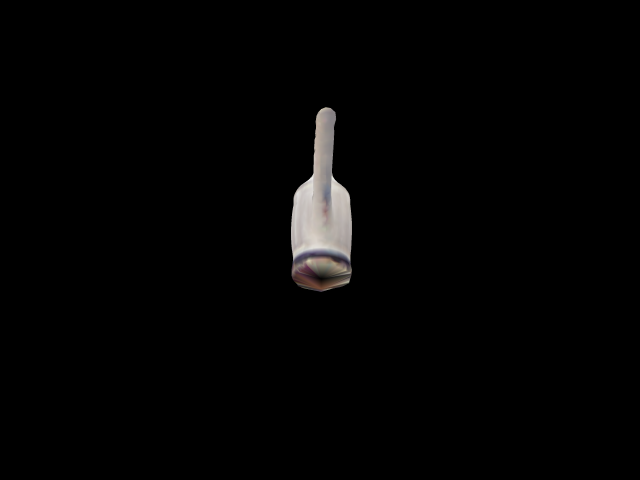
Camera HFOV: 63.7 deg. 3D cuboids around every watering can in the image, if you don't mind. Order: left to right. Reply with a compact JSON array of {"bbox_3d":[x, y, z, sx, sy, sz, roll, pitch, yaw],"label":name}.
[{"bbox_3d":[0.003,-0.043,0.850,0.104,0.228,0.341,0,-22,0],"label":"watering can"}]
